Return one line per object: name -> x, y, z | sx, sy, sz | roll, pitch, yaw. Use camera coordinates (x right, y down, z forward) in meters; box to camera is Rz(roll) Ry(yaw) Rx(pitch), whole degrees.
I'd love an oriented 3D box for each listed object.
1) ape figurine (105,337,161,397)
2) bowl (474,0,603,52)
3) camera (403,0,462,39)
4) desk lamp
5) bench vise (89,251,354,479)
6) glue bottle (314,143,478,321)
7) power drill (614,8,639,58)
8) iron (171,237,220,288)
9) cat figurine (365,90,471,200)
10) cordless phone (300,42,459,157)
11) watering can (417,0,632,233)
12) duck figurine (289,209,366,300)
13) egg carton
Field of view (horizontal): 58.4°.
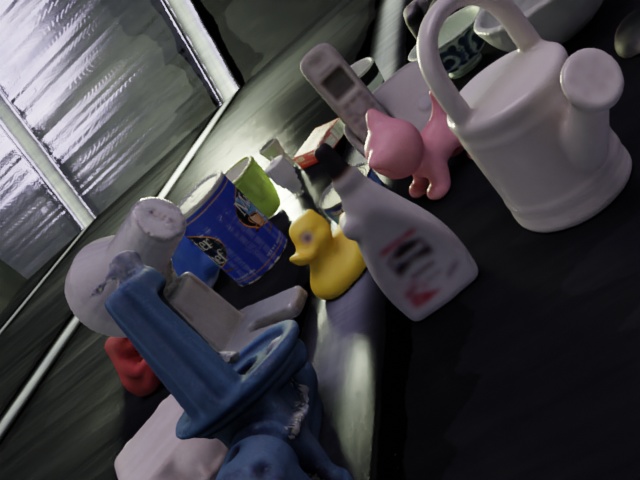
ape figurine -> -0.252, 0.163, 0.784 | 0.076, 0.092, 0.077 | -44, 22, -1
bowl -> 0.275, -0.278, 0.689 | 0.167, 0.075, 0.167 | -36, 23, 19
camera -> 0.204, -0.394, 0.980 | 0.142, 0.101, 0.137 | -24, 30, 40
desk lamp -> -0.161, 0.056, 0.656 | 0.202, 0.214, 0.118 | -27, 28, 35
bench vise -> -0.061, 0.100, 0.399 | 0.121, 0.220, 0.207 | -47, 22, -6
glue bottle -> 0.053, -0.012, 0.465 | 0.078, 0.173, 0.037 | -41, 23, 7
power drill -> 0.271, -0.279, 0.519 | 0.229, 0.209, 0.076 | -23, 30, 41
iron -> -0.273, 0.062, 0.932 | 0.258, 0.142, 0.118 | -38, 23, 14
cat figurine -> 0.102, -0.106, 0.622 | 0.128, 0.118, 0.067 | -48, 23, -10
cordless phone -> 0.076, -0.194, 0.733 | 0.147, 0.185, 0.094 | -44, 22, 0
watering can -> 0.152, -0.107, 0.435 | 0.172, 0.194, 0.101 | -9, 41, 54
duck figurine -> 0.006, 0.002, 0.636 | 0.077, 0.086, 0.105 | -13, 38, 52
egg carton -> -0.130, 0.206, 0.529 | 0.107, 0.069, 0.150 | -50, 23, -15
